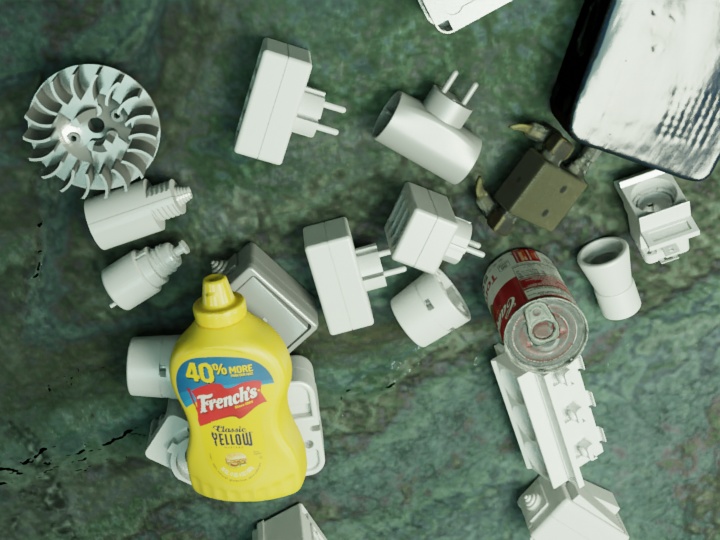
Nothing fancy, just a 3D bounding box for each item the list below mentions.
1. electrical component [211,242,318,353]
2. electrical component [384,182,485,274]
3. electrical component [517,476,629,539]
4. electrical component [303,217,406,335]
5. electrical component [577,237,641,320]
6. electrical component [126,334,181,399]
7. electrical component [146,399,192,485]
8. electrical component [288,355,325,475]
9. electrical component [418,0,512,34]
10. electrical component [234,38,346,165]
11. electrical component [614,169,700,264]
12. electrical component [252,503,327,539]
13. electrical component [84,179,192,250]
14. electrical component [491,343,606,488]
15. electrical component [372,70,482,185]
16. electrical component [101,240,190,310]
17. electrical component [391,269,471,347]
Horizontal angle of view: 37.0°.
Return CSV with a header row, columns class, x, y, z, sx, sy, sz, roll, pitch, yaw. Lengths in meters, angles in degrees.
class,x,y,z,sx,sy,sz,roll,pitch,yaw
electrical component,-0.088,0.028,0.893,0.062,0.061,0.096,-42,111,14
electrical component,0.066,-0.029,0.877,0.077,0.065,0.047,20,111,-13
electrical component,0.197,0.227,1.007,0.096,0.061,0.061,33,108,-18
electrical component,0.000,0.000,0.895,0.076,0.047,0.083,-15,114,1
electrical component,0.217,0.010,0.922,0.044,0.044,0.065,-23,119,6
electrical component,-0.171,0.082,0.915,0.047,0.055,0.055,1,114,-1
electrical component,-0.138,0.153,0.948,0.089,0.055,0.050,29,109,-16
electrical component,-0.063,0.125,0.940,0.054,0.059,0.095,-8,115,-1
electrical component,0.065,-0.241,0.785,0.078,0.057,0.113,-27,114,8
electrical component,-0.050,-0.125,0.834,0.076,0.047,0.083,15,112,-11
electrical component,0.244,-0.043,0.885,0.042,0.081,0.063,-18,137,4
electrical component,-0.048,0.291,0.990,0.056,0.108,0.108,-29,114,5
electrical component,-0.174,-0.049,0.860,0.081,0.043,0.043,-18,115,4
electrical component,0.169,0.122,0.955,0.063,0.079,0.121,-28,116,-16
electrical component,0.063,-0.119,0.848,0.077,0.043,0.079,28,109,-16
electrical component,-0.175,0.001,0.884,0.078,0.040,0.040,-31,113,9
electrical component,0.059,0.032,0.912,0.047,0.055,0.055,-36,112,15
